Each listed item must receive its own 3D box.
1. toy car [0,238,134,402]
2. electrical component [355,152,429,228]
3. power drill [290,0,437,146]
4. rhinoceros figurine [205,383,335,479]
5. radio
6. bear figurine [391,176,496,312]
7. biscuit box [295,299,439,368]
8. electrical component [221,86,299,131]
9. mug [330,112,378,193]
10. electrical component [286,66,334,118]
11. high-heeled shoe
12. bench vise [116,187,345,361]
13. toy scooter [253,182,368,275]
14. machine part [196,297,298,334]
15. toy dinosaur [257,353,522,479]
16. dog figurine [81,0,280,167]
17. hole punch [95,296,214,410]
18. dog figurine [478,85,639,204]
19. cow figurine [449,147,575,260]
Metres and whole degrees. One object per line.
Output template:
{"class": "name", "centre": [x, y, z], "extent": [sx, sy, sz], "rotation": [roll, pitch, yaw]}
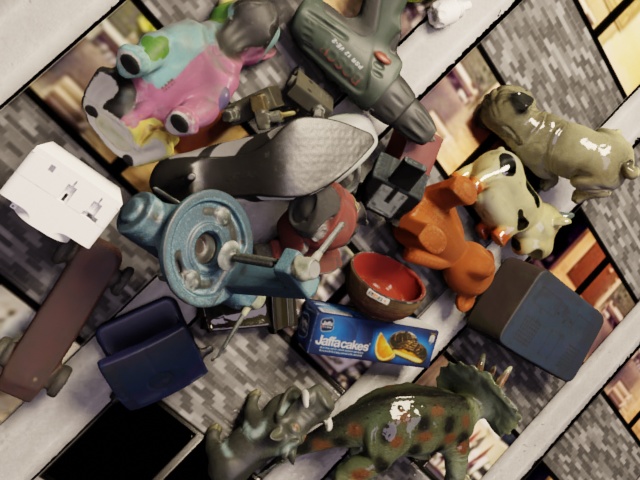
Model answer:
{"class": "toy car", "centre": [-0.300, 0.089, 0.625], "extent": [0.089, 0.053, 0.202], "rotation": [31, 85, -19]}
{"class": "electrical component", "centre": [0.096, -0.074, 0.683], "extent": [0.075, 0.119, 0.048], "rotation": [24, 53, -3]}
{"class": "power drill", "centre": [0.096, -0.255, 0.649], "extent": [0.232, 0.086, 0.207], "rotation": [32, 117, -5]}
{"class": "rhinoceros figurine", "centre": [-0.069, 0.255, 0.718], "extent": [0.190, 0.112, 0.073], "rotation": [-34, 109, -2]}
{"class": "radio", "centre": [0.347, 0.128, 0.850], "extent": [0.229, 0.073, 0.131], "rotation": [30, 89, -35]}
{"class": "bear figurine", "centre": [0.195, 0.015, 0.758], "extent": [0.195, 0.132, 0.120], "rotation": [43, 75, -17]}
{"class": "biscuit box", "centre": [0.068, 0.135, 0.771], "extent": [0.202, 0.059, 0.062], "rotation": [12, 97, -22]}
{"class": "electrical component", "centre": [-0.068, -0.154, 0.641], "extent": [0.078, 0.102, 0.045], "rotation": [-23, 103, 9]}
{"class": "mug", "centre": [0.025, -0.110, 0.694], "extent": [0.107, 0.081, 0.109], "rotation": [-35, 116, -16]}
{"class": "electrical component", "centre": [-0.013, -0.178, 0.660], "extent": [0.063, 0.094, 0.021], "rotation": [33, 125, -24]}
{"class": "high-heeled shoe", "centre": [-0.070, -0.085, 0.628], "extent": [0.249, 0.145, 0.086], "rotation": [-12, 97, -20]}
{"class": "bench vise", "centre": [-0.089, 0.031, 0.568], "extent": [0.129, 0.241, 0.223], "rotation": [-59, 136, -30]}
{"class": "toy scooter", "centre": [-0.001, -0.002, 0.687], "extent": [0.135, 0.075, 0.184], "rotation": [10, 140, -40]}
{"class": "machine part", "centre": [-0.094, 0.093, 0.713], "extent": [0.139, 0.039, 0.084], "rotation": [-4, 108, -21]}
{"class": "toy dinosaur", "centre": [0.124, 0.260, 0.767], "extent": [0.405, 0.131, 0.192], "rotation": [2, 110, -25]}
{"class": "dog figurine", "centre": [-0.139, -0.194, 0.606], "extent": [0.108, 0.192, 0.219], "rotation": [51, 47, -19]}
{"class": "hole punch", "centre": [-0.203, 0.147, 0.658], "extent": [0.142, 0.092, 0.115], "rotation": [-26, 113, -17]}
{"class": "dog figurine", "centre": [0.333, -0.144, 0.756], "extent": [0.190, 0.172, 0.121], "rotation": [28, 80, -31]}
{"class": "cow figurine", "centre": [0.295, -0.051, 0.807], "extent": [0.127, 0.086, 0.194], "rotation": [-37, 111, -3]}
